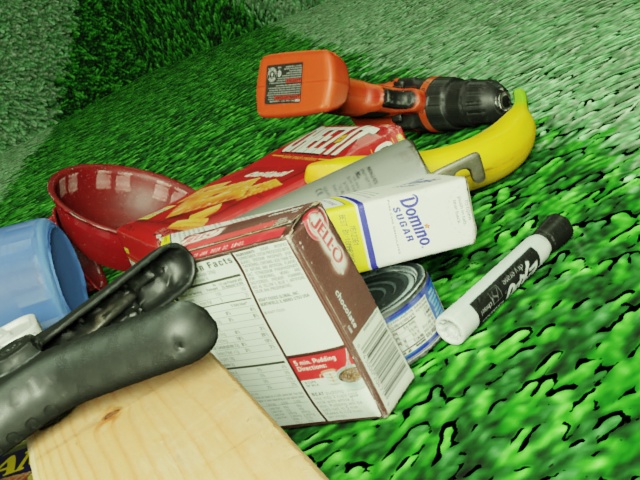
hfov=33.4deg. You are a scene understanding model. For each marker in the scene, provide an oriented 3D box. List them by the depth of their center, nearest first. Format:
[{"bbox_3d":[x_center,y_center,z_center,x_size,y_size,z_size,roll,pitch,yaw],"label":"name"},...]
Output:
[{"bbox_3d":[0.107,0.019,0.600,0.120,0.020,0.020,-37,19,-36],"label":"marker"}]

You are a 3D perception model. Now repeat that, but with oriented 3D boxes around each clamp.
[{"bbox_3d":[-0.116,0.059,0.448,0.171,0.039,0.120,-35,11,-11],"label":"clamp"}]

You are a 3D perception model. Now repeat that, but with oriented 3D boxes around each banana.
[{"bbox_3d":[0.088,-0.059,0.794,0.197,0.037,0.070,-20,40,-19],"label":"banana"}]

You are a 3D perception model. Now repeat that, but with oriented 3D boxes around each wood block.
[{"bbox_3d":[-0.046,0.113,0.402,0.090,0.090,0.206,-30,16,-12],"label":"wood block"}]

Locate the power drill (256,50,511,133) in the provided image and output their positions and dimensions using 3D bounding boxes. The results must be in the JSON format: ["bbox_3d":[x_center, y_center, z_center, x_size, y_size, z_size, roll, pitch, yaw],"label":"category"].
[{"bbox_3d":[0.052,-0.128,0.959,0.187,0.057,0.185,5,-2,-42],"label":"power drill"}]

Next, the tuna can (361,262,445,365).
[{"bbox_3d":[0.028,0.047,0.605,0.086,0.034,0.086,-23,16,7],"label":"tuna can"}]

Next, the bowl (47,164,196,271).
[{"bbox_3d":[-0.176,-0.014,0.993,0.162,0.055,0.162,14,23,-6],"label":"bowl"}]

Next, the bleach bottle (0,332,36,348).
[{"bbox_3d":[-0.286,0.132,0.684,0.250,0.102,0.068,-34,21,-26],"label":"bleach bottle"}]

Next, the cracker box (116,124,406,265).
[{"bbox_3d":[-0.044,-0.022,0.865,0.213,0.072,0.164,-29,16,-16],"label":"cracker box"}]

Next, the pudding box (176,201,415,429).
[{"bbox_3d":[-0.017,0.042,0.542,0.090,0.113,0.039,-13,23,37],"label":"pudding box"}]

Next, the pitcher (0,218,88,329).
[{"bbox_3d":[-0.327,0.055,0.901,0.243,0.149,0.145,-17,21,2],"label":"pitcher"}]

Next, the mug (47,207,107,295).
[{"bbox_3d":[-0.264,0.022,1.019,0.081,0.093,0.117,-30,41,1],"label":"mug"}]

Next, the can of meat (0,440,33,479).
[{"bbox_3d":[-0.153,0.146,0.526,0.102,0.057,0.084,-21,19,17],"label":"can of meat"}]

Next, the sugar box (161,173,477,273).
[{"bbox_3d":[-0.004,0.001,0.629,0.176,0.048,0.093,-11,6,-6],"label":"sugar box"}]
